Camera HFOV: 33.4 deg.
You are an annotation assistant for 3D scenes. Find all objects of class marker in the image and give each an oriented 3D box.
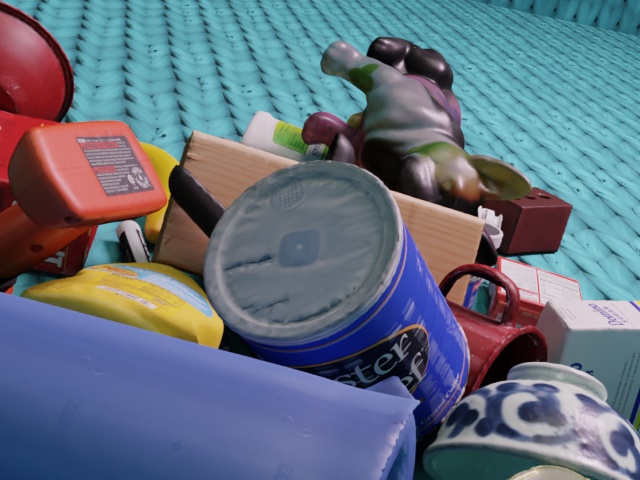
[{"bbox_3d":[-0.132,0.018,0.782,0.020,0.020,0.121,5,23,-21],"label":"marker"}]

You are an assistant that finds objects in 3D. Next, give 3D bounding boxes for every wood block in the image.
[{"bbox_3d":[-0.005,0.001,0.742,0.206,0.091,0.090,17,-5,-10],"label":"wood block"}]

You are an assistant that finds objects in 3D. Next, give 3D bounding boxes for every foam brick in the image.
[{"bbox_3d":[0.196,-0.019,1.038,0.078,0.051,0.053,-3,27,-38],"label":"foam brick"}]

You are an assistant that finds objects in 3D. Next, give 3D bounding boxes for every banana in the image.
[{"bbox_3d":[-0.142,-0.044,0.915,0.069,0.037,0.198,-15,30,-21],"label":"banana"}]

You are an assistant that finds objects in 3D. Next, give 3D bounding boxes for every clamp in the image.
[{"bbox_3d":[-0.030,0.018,0.669,0.120,0.171,0.039,-5,-11,-5],"label":"clamp"}]

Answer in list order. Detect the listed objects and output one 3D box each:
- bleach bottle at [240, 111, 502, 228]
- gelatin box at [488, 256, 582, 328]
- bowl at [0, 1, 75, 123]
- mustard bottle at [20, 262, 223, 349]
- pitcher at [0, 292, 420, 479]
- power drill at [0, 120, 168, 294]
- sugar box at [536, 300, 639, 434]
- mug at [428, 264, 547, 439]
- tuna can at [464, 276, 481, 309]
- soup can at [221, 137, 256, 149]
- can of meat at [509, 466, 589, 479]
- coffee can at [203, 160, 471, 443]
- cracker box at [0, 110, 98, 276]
[{"bbox_3d":[0.046,-0.048,1.005,0.251,0.068,0.102,16,25,0],"label":"bleach bottle"},{"bbox_3d":[0.177,0.050,0.881,0.073,0.030,0.089,17,21,4],"label":"gelatin box"},{"bbox_3d":[-0.291,-0.125,0.893,0.162,0.162,0.055,11,46,-9],"label":"bowl"},{"bbox_3d":[-0.107,0.048,0.631,0.096,0.058,0.191,20,7,2],"label":"mustard bottle"},{"bbox_3d":[-0.088,0.106,0.458,0.243,0.145,0.149,16,7,14],"label":"pitcher"},{"bbox_3d":[-0.188,0.006,0.568,0.057,0.188,0.184,61,22,2],"label":"power drill"},{"bbox_3d":[0.224,0.088,0.706,0.176,0.093,0.048,3,25,-14],"label":"sugar box"},{"bbox_3d":[0.085,0.071,0.657,0.082,0.117,0.093,23,12,36],"label":"mug"},{"bbox_3d":[0.088,0.029,0.872,0.086,0.034,0.086,12,21,-5],"label":"tuna can"},{"bbox_3d":[-0.046,-0.043,0.923,0.102,0.068,0.068,16,21,3],"label":"soup can"},{"bbox_3d":[0.086,0.156,0.475,0.101,0.084,0.058,-11,35,-44],"label":"can of meat"},{"bbox_3d":[0.014,0.039,0.567,0.103,0.102,0.140,30,-16,36],"label":"coffee can"},{"bbox_3d":[-0.269,-0.053,0.800,0.213,0.072,0.164,11,20,-8],"label":"cracker box"}]
